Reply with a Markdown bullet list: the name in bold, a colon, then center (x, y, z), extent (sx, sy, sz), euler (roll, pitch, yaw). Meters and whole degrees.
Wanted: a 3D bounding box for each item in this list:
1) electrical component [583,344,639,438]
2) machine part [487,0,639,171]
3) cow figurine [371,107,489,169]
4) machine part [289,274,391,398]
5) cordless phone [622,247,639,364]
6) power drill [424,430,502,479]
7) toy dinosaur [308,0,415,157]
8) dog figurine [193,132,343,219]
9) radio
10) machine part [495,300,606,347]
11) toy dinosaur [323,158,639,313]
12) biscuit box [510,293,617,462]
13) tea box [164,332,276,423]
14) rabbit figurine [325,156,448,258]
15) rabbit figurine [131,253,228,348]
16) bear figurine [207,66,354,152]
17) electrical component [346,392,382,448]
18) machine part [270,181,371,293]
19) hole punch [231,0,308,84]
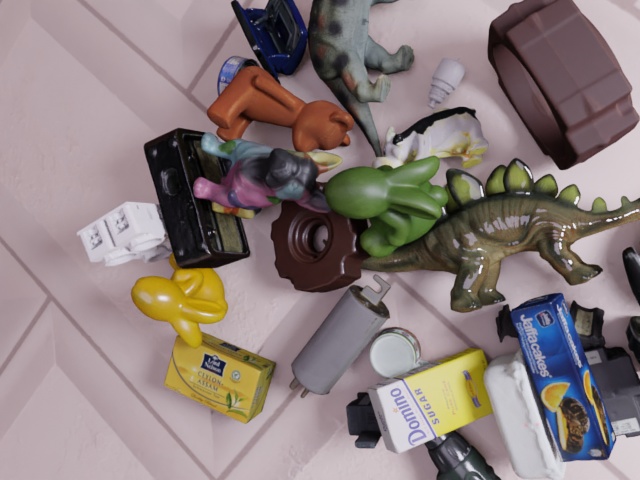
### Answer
- **electrical component**: center (0.375, 0.202, 0.735), extent (0.115, 0.058, 0.134), euler (-18, 84, 17)
- **machine part**: center (0.300, -0.197, 0.680), extent (0.087, 0.201, 0.201), euler (-31, 81, 15)
- **cow figurine**: center (0.153, -0.145, 0.793), extent (0.167, 0.068, 0.098), euler (-11, 71, 7)
- **machine part**: center (0.031, 0.157, 0.840), extent (0.079, 0.079, 0.243), euler (41, 107, 15)
- **cordless phone**: center (0.417, 0.092, 0.671), extent (0.089, 0.146, 0.184), euler (-25, 84, 27)
- **power drill**: center (0.175, 0.394, 0.804), extent (0.232, 0.086, 0.207), euler (41, 96, 12)
- **toy dinosaur**: center (0.042, -0.325, 0.822), extent (0.192, 0.131, 0.404), euler (17, 104, 35)
- **dog figurine**: center (-0.069, -0.087, 0.810), extent (0.219, 0.191, 0.108), euler (9, 79, 20)
- **radio**: center (-0.204, -0.068, 0.897), extent (0.073, 0.131, 0.229), euler (-20, 84, 20)
- **machine part**: center (0.320, 0.118, 0.751), extent (0.139, 0.084, 0.039), euler (-3, 124, 28)
- **toy dinosaur**: center (0.219, -0.001, 0.769), extent (0.472, 0.105, 0.198), euler (-17, 77, 24)
- **biscuit box**: center (0.310, 0.173, 0.687), extent (0.059, 0.063, 0.202), euler (-23, 83, 38)
- **tea box**: center (-0.173, 0.230, 0.924), extent (0.170, 0.068, 0.098), euler (17, 97, 19)
- **rabbit figurine**: center (0.086, -0.047, 0.706), extent (0.159, 0.170, 0.121), euler (-10, 78, 38)
- **rabbit figurine**: center (-0.238, 0.102, 0.891), extent (0.122, 0.173, 0.162), euler (-47, 72, 10)
- **bear figurine**: center (-0.054, -0.177, 0.829), extent (0.196, 0.120, 0.132), euler (33, 82, 2)
- **electrical component**: center (0.078, 0.268, 0.809), extent (0.075, 0.119, 0.047), euler (-7, 89, 22)
- **machine part**: center (-0.002, -0.003, 0.841), extent (0.180, 0.056, 0.179), euler (-6, 81, 37)
- **hole punch**: center (-0.073, -0.330, 0.859), extent (0.092, 0.115, 0.142), euler (-28, 79, 2)
